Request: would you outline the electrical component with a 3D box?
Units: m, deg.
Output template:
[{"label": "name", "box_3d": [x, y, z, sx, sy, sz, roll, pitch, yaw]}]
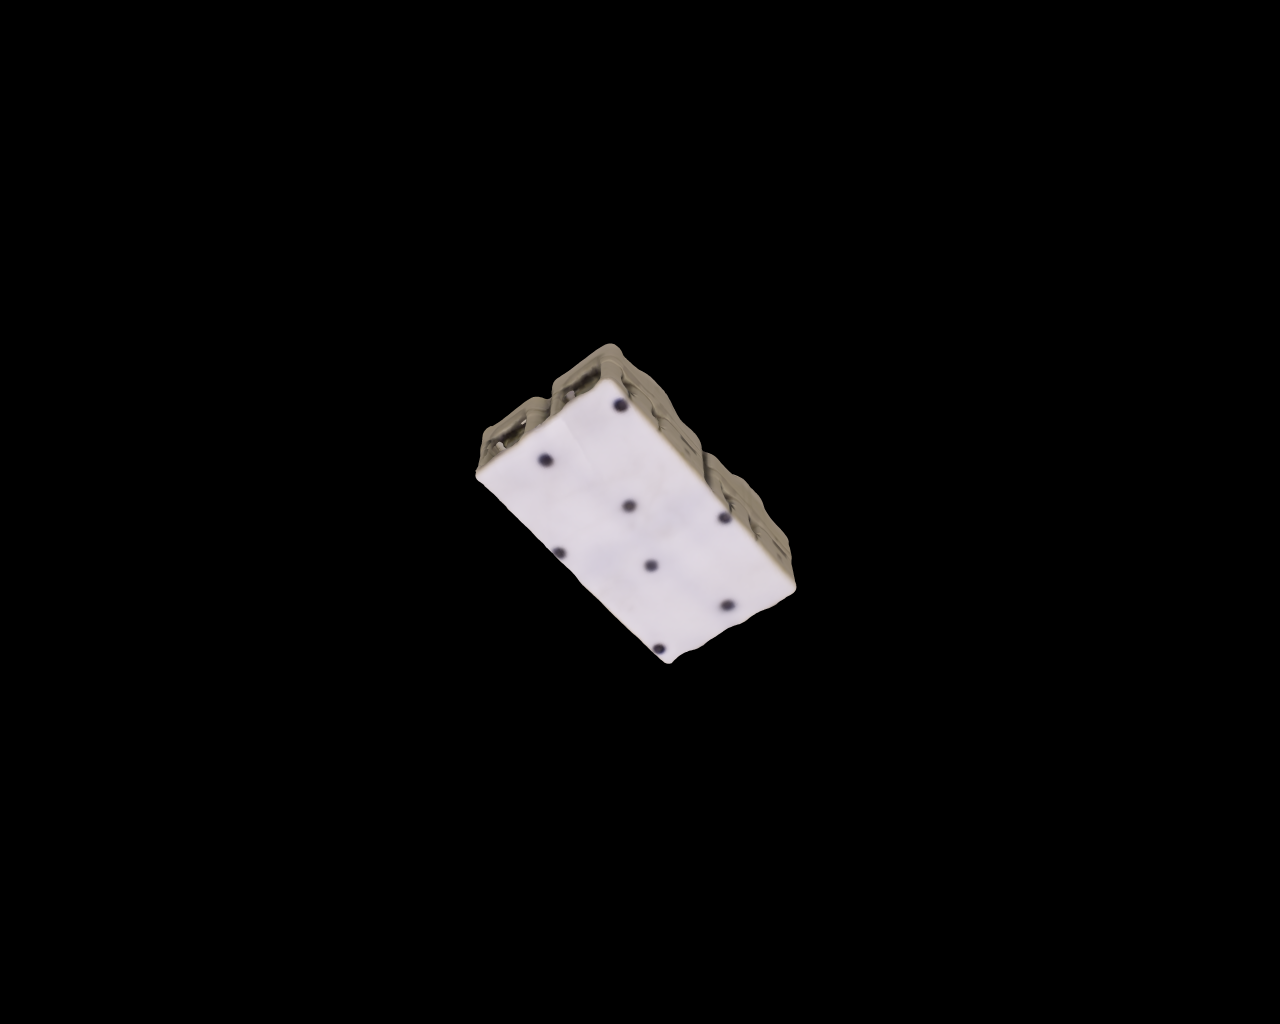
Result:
[{"label": "electrical component", "box_3d": [0.001, -0.003, 0.650, 0.105, 0.186, 0.060, -33, 28, 20]}]
